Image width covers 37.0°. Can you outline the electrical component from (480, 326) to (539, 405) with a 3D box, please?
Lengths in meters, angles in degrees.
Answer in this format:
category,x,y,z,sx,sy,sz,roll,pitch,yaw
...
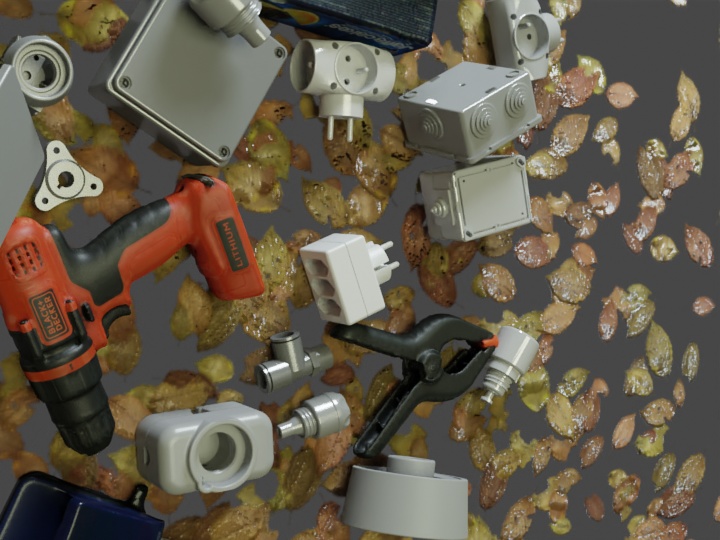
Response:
category,x,y,z,sx,sy,sz,roll,pitch,yaw
electrical component,0.135,0.088,0.999,0.040,0.040,0.078,38,74,-28

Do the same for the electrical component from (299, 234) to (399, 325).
category,x,y,z,sx,sy,sz,roll,pitch,yaw
electrical component,0.000,0.000,0.903,0.077,0.047,0.065,-25,107,-28

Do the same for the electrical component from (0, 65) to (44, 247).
category,x,y,z,sx,sy,sz,roll,pitch,yaw
electrical component,-0.253,-0.075,0.698,0.099,0.048,0.099,89,11,-52

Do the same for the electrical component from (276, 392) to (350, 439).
category,x,y,z,sx,sy,sz,roll,pitch,yaw
electrical component,-0.041,0.125,0.895,0.061,0.035,0.035,-17,103,-27

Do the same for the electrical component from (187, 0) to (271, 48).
category,x,y,z,sx,sy,sz,roll,pitch,yaw
electrical component,-0.090,-0.186,0.765,0.062,0.043,0.043,45,70,-27

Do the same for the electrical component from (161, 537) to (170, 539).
category,x,y,z,sx,sy,sz,roll,pitch,yaw
electrical component,-0.147,0.257,0.824,0.050,0.056,0.089,26,79,-31

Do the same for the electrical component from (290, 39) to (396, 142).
category,x,y,z,sx,sy,sz,roll,pitch,yaw
electrical component,-0.015,-0.145,0.884,0.077,0.044,0.079,1,93,-32

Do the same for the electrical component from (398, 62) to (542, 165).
category,x,y,z,sx,sy,sz,roll,pitch,yaw
electrical component,0.092,-0.138,0.922,0.100,0.100,0.048,-33,123,-26

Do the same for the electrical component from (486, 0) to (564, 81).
category,x,y,z,sx,sy,sz,roll,pitch,yaw
electrical component,0.157,-0.215,0.988,0.079,0.044,0.077,-18,103,-30

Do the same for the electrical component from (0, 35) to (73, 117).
category,x,y,z,sx,sy,sz,roll,pitch,yaw
electrical component,-0.227,-0.135,0.744,0.048,0.055,0.066,32,77,-30

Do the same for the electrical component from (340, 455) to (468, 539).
category,x,y,z,sx,sy,sz,roll,pitch,yaw
electrical component,0.040,0.189,0.911,0.108,0.108,0.060,12,81,-32

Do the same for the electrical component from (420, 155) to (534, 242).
category,x,y,z,sx,sy,sz,roll,pitch,yaw
electrical component,0.095,-0.063,0.950,0.096,0.061,0.061,-16,102,-30

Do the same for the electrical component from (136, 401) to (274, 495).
category,x,y,z,sx,sy,sz,roll,pitch,yaw
electrical component,-0.117,0.137,0.832,0.095,0.059,0.053,-6,97,-32

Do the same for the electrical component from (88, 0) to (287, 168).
category,x,y,z,sx,sy,sz,roll,pitch,yaw
electrical component,-0.127,-0.149,0.806,0.109,0.056,0.108,34,76,-29
